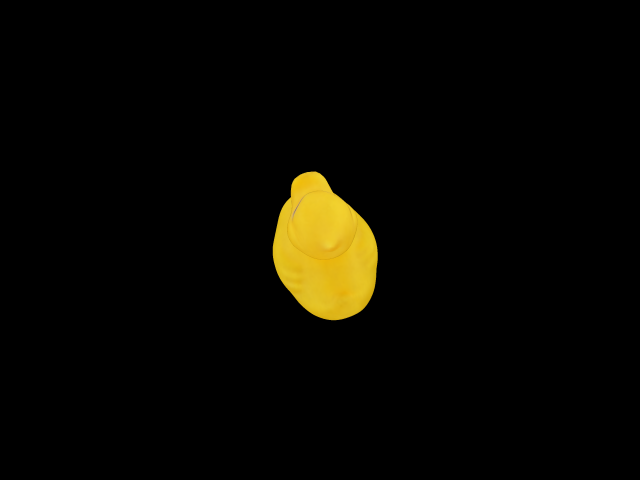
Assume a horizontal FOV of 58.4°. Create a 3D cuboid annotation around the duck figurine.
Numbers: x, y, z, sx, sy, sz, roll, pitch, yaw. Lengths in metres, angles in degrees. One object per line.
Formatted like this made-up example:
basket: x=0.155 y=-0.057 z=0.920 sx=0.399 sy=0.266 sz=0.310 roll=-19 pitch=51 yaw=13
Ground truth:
duck figurine: x=0.004 y=0.001 z=0.400 sx=0.077 sy=0.086 sz=0.104 roll=-17 pitch=74 yaw=-4
